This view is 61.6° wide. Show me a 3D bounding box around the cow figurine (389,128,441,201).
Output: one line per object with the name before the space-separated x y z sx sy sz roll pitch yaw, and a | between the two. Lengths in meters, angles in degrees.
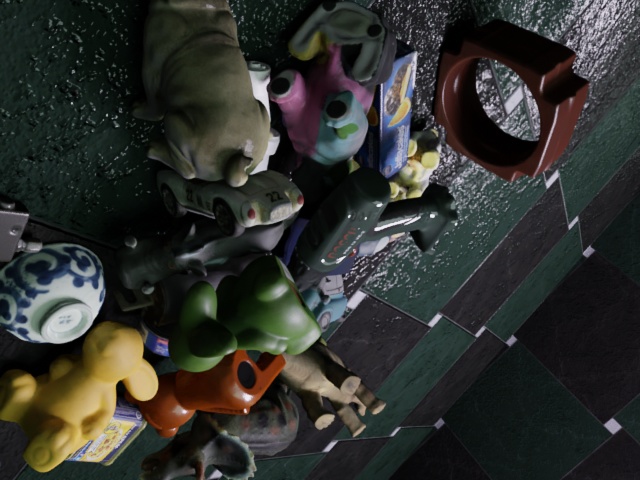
cow figurine | 0.147 -0.101 0.888 0.098 0.068 0.167 -56 168 -53

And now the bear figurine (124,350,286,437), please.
bear figurine | -0.167 0.200 0.764 0.196 0.120 0.132 -24 -158 31

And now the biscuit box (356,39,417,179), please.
biscuit box | 0.086 -0.174 0.741 0.059 0.063 0.202 -32 145 -18

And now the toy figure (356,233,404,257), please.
toy figure | 0.110 -0.017 0.953 0.154 0.057 0.064 -26 -179 -33

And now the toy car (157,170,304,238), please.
toy car | -0.098 -0.048 0.543 0.073 0.202 0.056 -20 113 -36

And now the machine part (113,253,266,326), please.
machine part | -0.147 0.058 0.707 0.243 0.079 0.079 -10 133 -45

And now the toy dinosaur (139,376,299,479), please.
toy dinosaur | -0.112 0.316 0.929 0.404 0.192 0.131 11 119 -52

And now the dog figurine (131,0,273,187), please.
dog figurine | -0.092 -0.161 0.450 0.121 0.172 0.190 -27 148 -36

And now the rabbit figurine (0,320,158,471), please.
rabbit figurine | -0.269 0.171 0.649 0.173 0.122 0.162 -53 153 9

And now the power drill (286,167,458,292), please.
power drill | 0.067 -0.010 0.725 0.207 0.086 0.232 -3 145 -24

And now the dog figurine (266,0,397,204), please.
dog figurine | 0.020 -0.147 0.651 0.191 0.109 0.219 -63 165 -14

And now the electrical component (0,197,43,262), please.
electrical component | -0.302 -0.011 0.500 0.094 0.021 0.063 10 117 -53

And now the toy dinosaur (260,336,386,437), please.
toy dinosaur | -0.020 0.219 0.920 0.105 0.199 0.470 -45 140 -6

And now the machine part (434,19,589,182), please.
machine part | 0.275 -0.204 0.798 0.087 0.201 0.201 -36 146 -22

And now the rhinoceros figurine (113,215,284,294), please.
rhinoceros figurine | -0.132 0.008 0.608 0.190 0.112 0.073 -17 104 -18

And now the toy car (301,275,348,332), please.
toy car | -0.008 0.084 0.883 0.161 0.109 0.102 -2 110 -59

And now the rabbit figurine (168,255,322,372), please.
rabbit figurine | -0.100 0.102 0.618 0.170 0.121 0.159 -31 168 1

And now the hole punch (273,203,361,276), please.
hole punch | -0.002 -0.002 0.807 0.116 0.092 0.142 -16 141 -34
